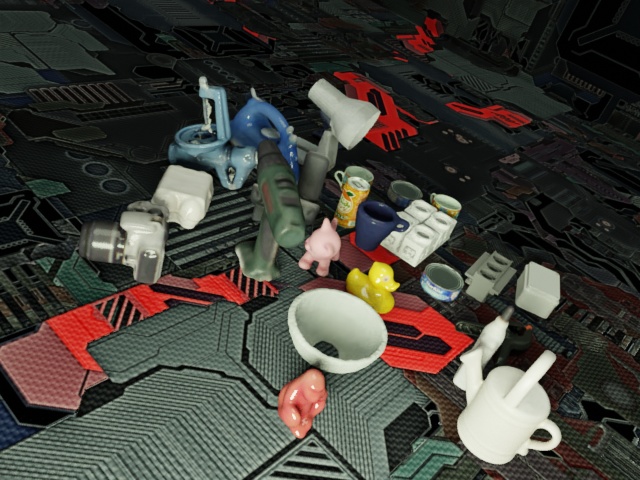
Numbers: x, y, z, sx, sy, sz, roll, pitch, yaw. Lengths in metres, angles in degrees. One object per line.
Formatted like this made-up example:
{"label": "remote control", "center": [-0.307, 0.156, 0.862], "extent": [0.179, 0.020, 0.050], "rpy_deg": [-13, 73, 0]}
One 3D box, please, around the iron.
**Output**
{"label": "iron", "center": [-0.114, -0.249, 1.374], "extent": [0.119, 0.141, 0.257], "rpy_deg": [-17, 48, -41]}

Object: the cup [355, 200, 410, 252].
{"label": "cup", "center": [0.123, -0.020, 1.219], "extent": [0.118, 0.095, 0.091], "rpy_deg": [15, 34, -7]}

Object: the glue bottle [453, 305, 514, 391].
{"label": "glue bottle", "center": [0.281, 0.175, 0.960], "extent": [0.037, 0.173, 0.078], "rpy_deg": [32, 36, 18]}

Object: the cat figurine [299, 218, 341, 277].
{"label": "cat figurine", "center": [0.010, 0.004, 1.107], "extent": [0.067, 0.118, 0.128], "rpy_deg": [23, 34, 5]}

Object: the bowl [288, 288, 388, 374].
{"label": "bowl", "center": [0.021, 0.160, 0.935], "extent": [0.167, 0.075, 0.167], "rpy_deg": [14, 35, -9]}

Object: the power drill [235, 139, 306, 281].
{"label": "power drill", "center": [-0.092, -0.042, 1.037], "extent": [0.076, 0.208, 0.229], "rpy_deg": [1, 39, -26]}

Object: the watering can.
{"label": "watering can", "center": [0.284, 0.235, 0.860], "extent": [0.172, 0.194, 0.101], "rpy_deg": [27, 35, 9]}

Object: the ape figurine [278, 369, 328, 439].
{"label": "ape figurine", "center": [-0.020, 0.221, 0.814], "extent": [0.078, 0.092, 0.076], "rpy_deg": [-5, 41, -32]}

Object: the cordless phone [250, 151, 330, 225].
{"label": "cordless phone", "center": [-0.060, -0.114, 1.175], "extent": [0.147, 0.185, 0.094], "rpy_deg": [17, 34, -4]}

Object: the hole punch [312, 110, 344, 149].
{"label": "hole punch", "center": [0.051, -0.316, 1.596], "extent": [0.101, 0.091, 0.109], "rpy_deg": [38, 38, 25]}

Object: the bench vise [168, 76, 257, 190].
{"label": "bench vise", "center": [-0.210, -0.233, 1.231], "extent": [0.208, 0.220, 0.121], "rpy_deg": [8, 36, -17]}

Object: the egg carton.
{"label": "egg carton", "center": [-0.269, -0.088, 1.134], "extent": [0.107, 0.069, 0.150], "rpy_deg": [13, 35, -10]}

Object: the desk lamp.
{"label": "desk lamp", "center": [0.025, -0.274, 1.415], "extent": [0.203, 0.213, 0.118], "rpy_deg": [29, 35, 13]}

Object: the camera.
{"label": "camera", "center": [-0.329, -0.011, 0.970], "extent": [0.137, 0.101, 0.143], "rpy_deg": [8, 36, -18]}

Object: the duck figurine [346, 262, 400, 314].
{"label": "duck figurine", "center": [0.103, 0.078, 1.081], "extent": [0.104, 0.086, 0.078], "rpy_deg": [33, 36, 19]}
